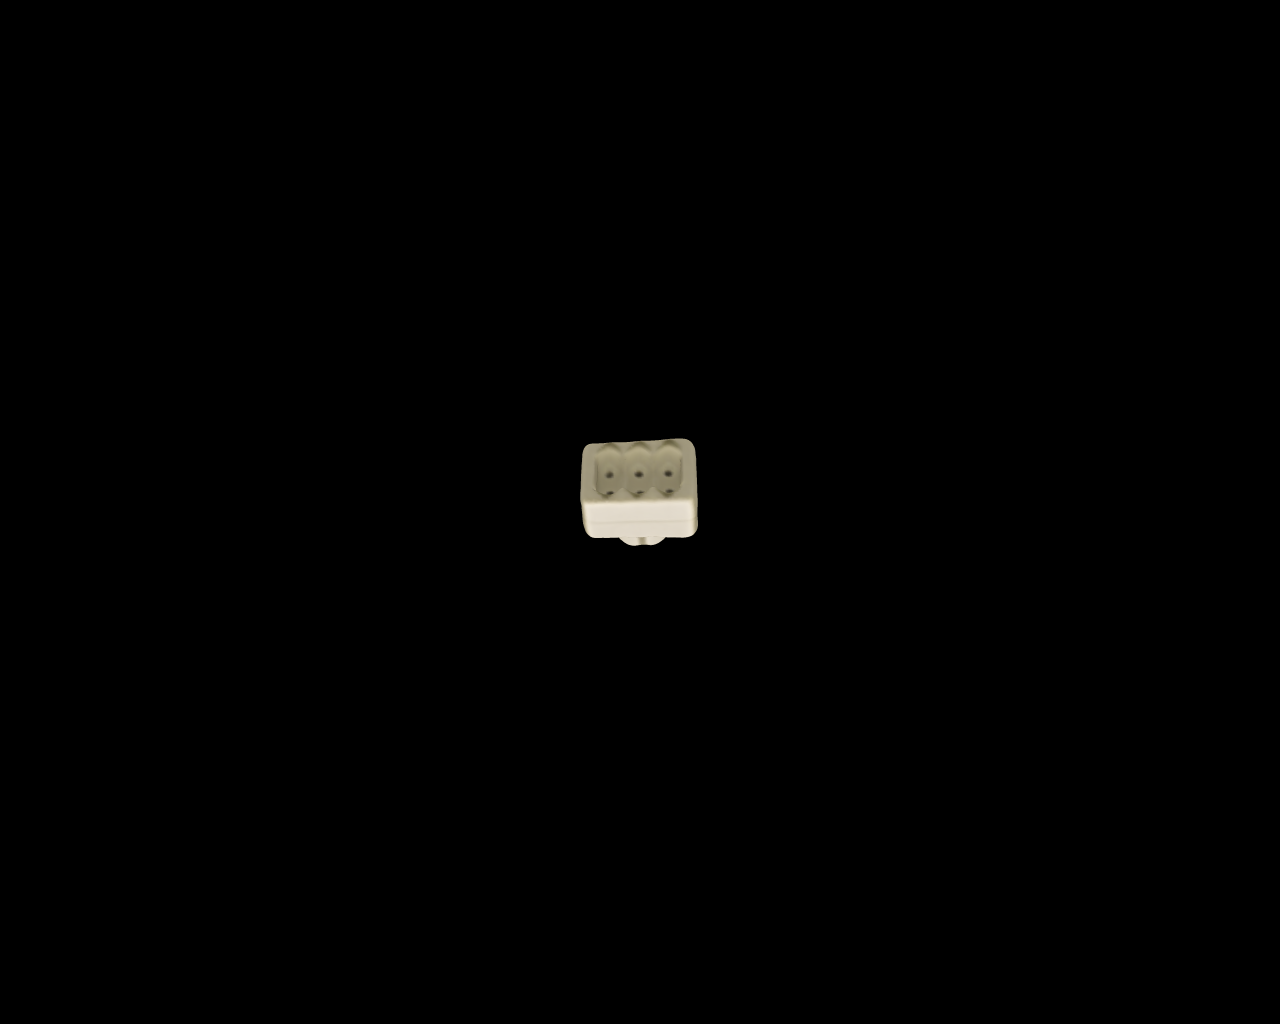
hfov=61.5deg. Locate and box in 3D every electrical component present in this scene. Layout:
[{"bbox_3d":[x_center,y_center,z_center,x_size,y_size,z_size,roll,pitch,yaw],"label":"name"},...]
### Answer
[{"bbox_3d":[0.001,-0.003,0.650,0.066,0.047,0.076,-2,-35,2],"label":"electrical component"}]
